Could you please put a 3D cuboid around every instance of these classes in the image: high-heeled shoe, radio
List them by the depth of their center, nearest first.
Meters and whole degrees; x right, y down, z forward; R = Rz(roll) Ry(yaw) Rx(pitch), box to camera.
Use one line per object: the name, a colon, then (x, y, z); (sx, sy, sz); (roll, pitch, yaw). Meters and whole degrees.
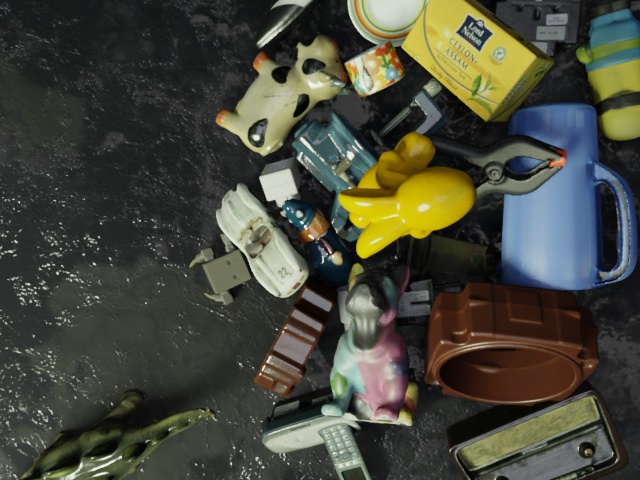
high-heeled shoe: (-0.042, -0.397, 0.744); (0.145, 0.086, 0.249); (44, 88, -11)
radio: (0.316, 0.305, 0.795); (0.230, 0.073, 0.131); (-27, 93, 11)

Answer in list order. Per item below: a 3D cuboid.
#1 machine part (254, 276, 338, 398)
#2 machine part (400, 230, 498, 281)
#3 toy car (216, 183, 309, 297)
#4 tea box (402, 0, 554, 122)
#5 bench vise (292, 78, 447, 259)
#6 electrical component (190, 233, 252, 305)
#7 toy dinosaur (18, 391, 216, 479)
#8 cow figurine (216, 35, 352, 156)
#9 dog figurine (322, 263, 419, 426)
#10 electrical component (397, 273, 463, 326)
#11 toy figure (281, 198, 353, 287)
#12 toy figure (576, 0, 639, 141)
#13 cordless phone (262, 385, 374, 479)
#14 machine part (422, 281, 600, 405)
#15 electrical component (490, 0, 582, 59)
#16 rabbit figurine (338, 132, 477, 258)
machine part: (-0.031, 0.136, 0.773); (0.056, 0.179, 0.179); (27, 100, 0)
machine part: (0.185, 0.019, 0.775); (0.139, 0.039, 0.084); (15, 90, 32)
toy car: (-0.088, -0.003, 0.789); (0.073, 0.056, 0.202); (-48, 61, 15)
tea box: (0.201, -0.242, 0.700); (0.170, 0.068, 0.098); (50, 128, 25)
bench vise: (0.089, -0.115, 0.753); (0.240, 0.129, 0.223); (-43, 93, 15)
electrical component: (-0.155, 0.049, 0.844); (0.078, 0.045, 0.102); (-31, 95, -18)
toy dinosaur: (-0.334, 0.331, 0.826); (0.471, 0.198, 0.105); (-31, 96, 12)
cow figurine: (-0.042, -0.209, 0.774); (0.127, 0.085, 0.195); (39, 98, 8)
dog figurine: (0.082, 0.143, 0.755); (0.109, 0.191, 0.219); (0, 71, 24)
electrical component: (0.155, 0.090, 0.804); (0.119, 0.048, 0.074); (-4, 98, 10)
toy figure: (-0.003, -0.002, 0.793); (0.064, 0.058, 0.154); (-14, 117, 37)
toy figure: (0.390, -0.221, 0.709); (0.082, 0.089, 0.180); (-2, 104, 47)
cordless phone: (0.004, 0.335, 0.840); (0.147, 0.089, 0.184); (-20, 98, 9)
machine part: (0.246, 0.147, 0.721); (0.201, 0.201, 0.087); (6, 55, 4)
electrical component: (0.288, -0.301, 0.730); (0.115, 0.058, 0.134); (6, 98, 9)
rabbit figurine: (0.102, -0.052, 0.619); (0.162, 0.173, 0.121); (-22, 104, -14)
